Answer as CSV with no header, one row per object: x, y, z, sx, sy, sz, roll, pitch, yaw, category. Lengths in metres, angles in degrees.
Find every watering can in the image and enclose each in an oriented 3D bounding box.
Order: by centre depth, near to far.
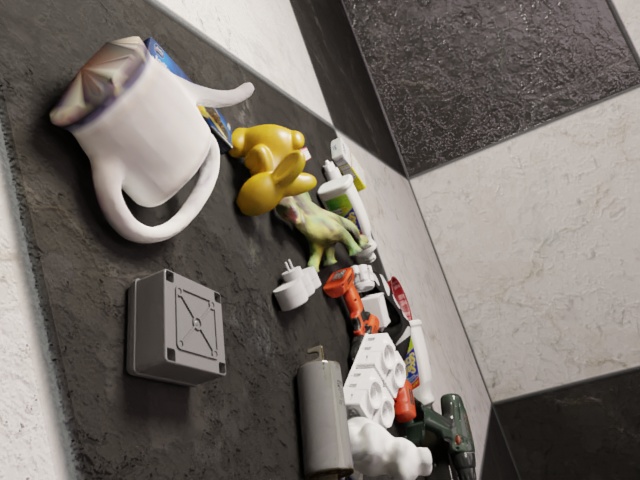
-0.199,-0.163,0.670,0.103,0.356,0.220,-8,-44,30,watering can

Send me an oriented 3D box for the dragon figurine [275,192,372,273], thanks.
0.004,-0.059,1.174,0.121,0.243,0.413,-30,-2,18,dragon figurine

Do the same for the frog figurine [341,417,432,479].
0.106,0.360,0.886,0.158,0.135,0.126,-22,36,17,frog figurine
